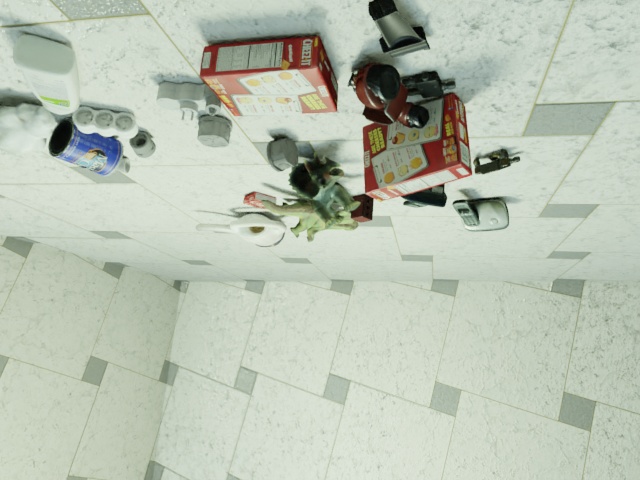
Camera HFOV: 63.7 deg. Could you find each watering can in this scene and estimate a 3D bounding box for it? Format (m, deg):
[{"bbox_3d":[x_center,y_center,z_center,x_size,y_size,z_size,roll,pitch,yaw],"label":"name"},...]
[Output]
[{"bbox_3d":[-0.279,-0.040,1.978,0.347,0.105,0.222,-2,166,19],"label":"watering can"}]

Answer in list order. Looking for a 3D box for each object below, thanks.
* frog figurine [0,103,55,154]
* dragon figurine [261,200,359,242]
[{"bbox_3d":[-0.681,-0.255,1.192,0.160,0.125,0.134,12,149,19],"label":"frog figurine"},{"bbox_3d":[0.005,-0.087,1.727,0.241,0.124,0.407,-11,164,25],"label":"dragon figurine"}]
